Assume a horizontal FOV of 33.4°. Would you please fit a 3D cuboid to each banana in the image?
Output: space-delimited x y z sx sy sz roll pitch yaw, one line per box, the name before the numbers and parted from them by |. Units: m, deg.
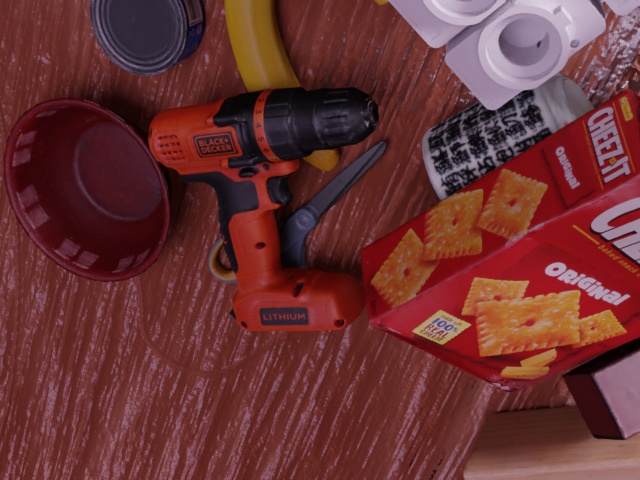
banana | -0.033 -0.143 0.788 0.070 0.037 0.198 1 113 25

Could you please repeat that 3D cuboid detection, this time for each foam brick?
foam brick | 0.222 0.100 0.746 0.078 0.053 0.051 -25 85 -12

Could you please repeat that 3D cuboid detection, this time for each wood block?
wood block | 0.223 0.177 0.785 0.206 0.090 0.091 -12 107 28

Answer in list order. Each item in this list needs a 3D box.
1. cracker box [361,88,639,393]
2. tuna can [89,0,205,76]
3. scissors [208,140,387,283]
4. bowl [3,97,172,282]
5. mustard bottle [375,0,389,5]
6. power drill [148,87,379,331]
cracker box | 0.160 0.016 0.703 0.214 0.072 0.164 -31 137 33
tuna can | -0.132 -0.172 0.823 0.086 0.033 0.086 10 117 21
scissors | -0.006 0.001 0.855 0.202 0.016 0.096 -25 103 32
bowl | -0.182 -0.048 0.891 0.162 0.055 0.162 10 117 21
mustard bottle | 0.002 -0.223 0.706 0.191 0.058 0.096 43 91 -16
power drill | -0.024 -0.023 0.797 0.185 0.057 0.187 -2 116 30
